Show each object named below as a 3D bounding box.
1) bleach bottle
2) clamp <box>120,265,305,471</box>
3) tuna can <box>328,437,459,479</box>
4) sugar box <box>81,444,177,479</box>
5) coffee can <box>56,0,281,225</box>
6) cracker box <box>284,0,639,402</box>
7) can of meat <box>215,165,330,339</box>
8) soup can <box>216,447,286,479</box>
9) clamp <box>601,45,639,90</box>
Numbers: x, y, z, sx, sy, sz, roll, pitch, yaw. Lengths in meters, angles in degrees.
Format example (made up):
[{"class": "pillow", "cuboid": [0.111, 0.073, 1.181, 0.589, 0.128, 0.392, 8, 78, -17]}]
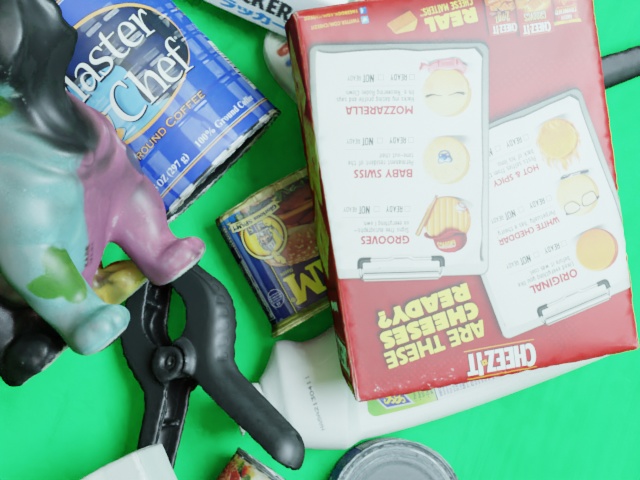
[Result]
[{"class": "bleach bottle", "cuboid": [0.063, 0.062, 0.675, 0.250, 0.068, 0.102, -17, 86, -8]}, {"class": "clamp", "cuboid": [-0.070, 0.077, 0.633, 0.120, 0.039, 0.171, -16, 71, 19]}, {"class": "tuna can", "cuboid": [0.046, 0.168, 0.674, 0.086, 0.034, 0.086, 1, 84, -10]}, {"class": "sugar box", "cuboid": [-0.149, 0.194, 0.599, 0.176, 0.048, 0.093, -27, 81, 10]}, {"class": "coffee can", "cuboid": [-0.108, -0.091, 0.641, 0.140, 0.103, 0.102, 46, 79, -3]}, {"class": "cracker box", "cuboid": [0.077, -0.032, 0.603, 0.164, 0.072, 0.214, -10, 97, -5]}, {"class": "can of meat", "cuboid": [-0.004, 0.001, 0.672, 0.102, 0.057, 0.084, -28, 87, -12]}, {"class": "soup can", "cuboid": [-0.051, 0.186, 0.639, 0.068, 0.068, 0.102, 36, 80, -4]}, {"class": "clamp", "cuboid": [0.156, -0.106, 0.719, 0.164, 0.036, 0.210, 28, 83, -6]}]
